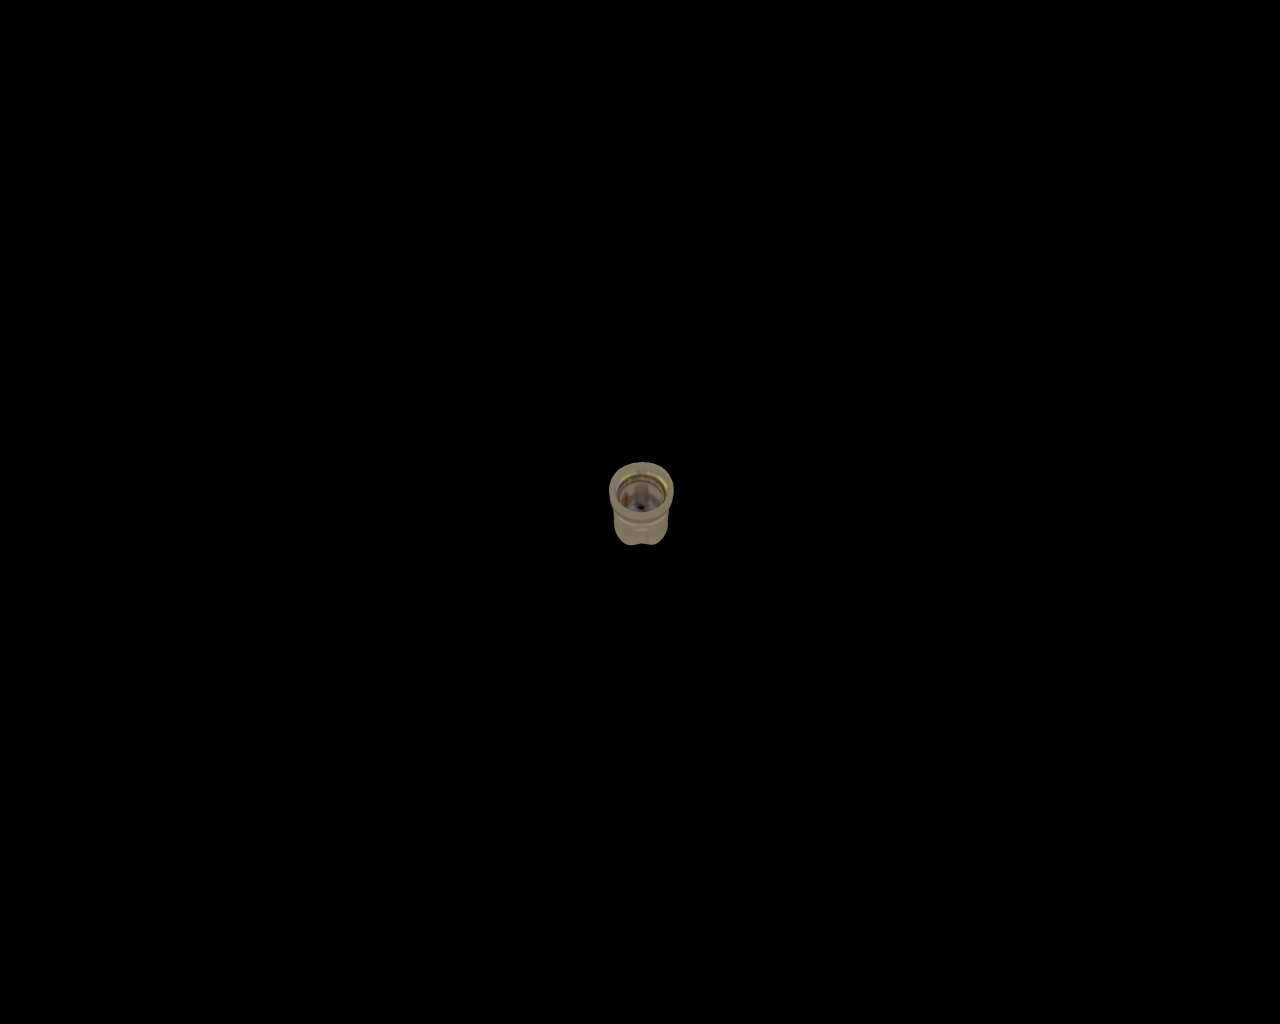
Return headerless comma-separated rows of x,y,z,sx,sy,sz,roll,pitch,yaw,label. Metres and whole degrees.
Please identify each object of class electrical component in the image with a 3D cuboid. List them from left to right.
0.001,-0.003,0.650,0.040,0.040,0.046,0,-34,0,electrical component
